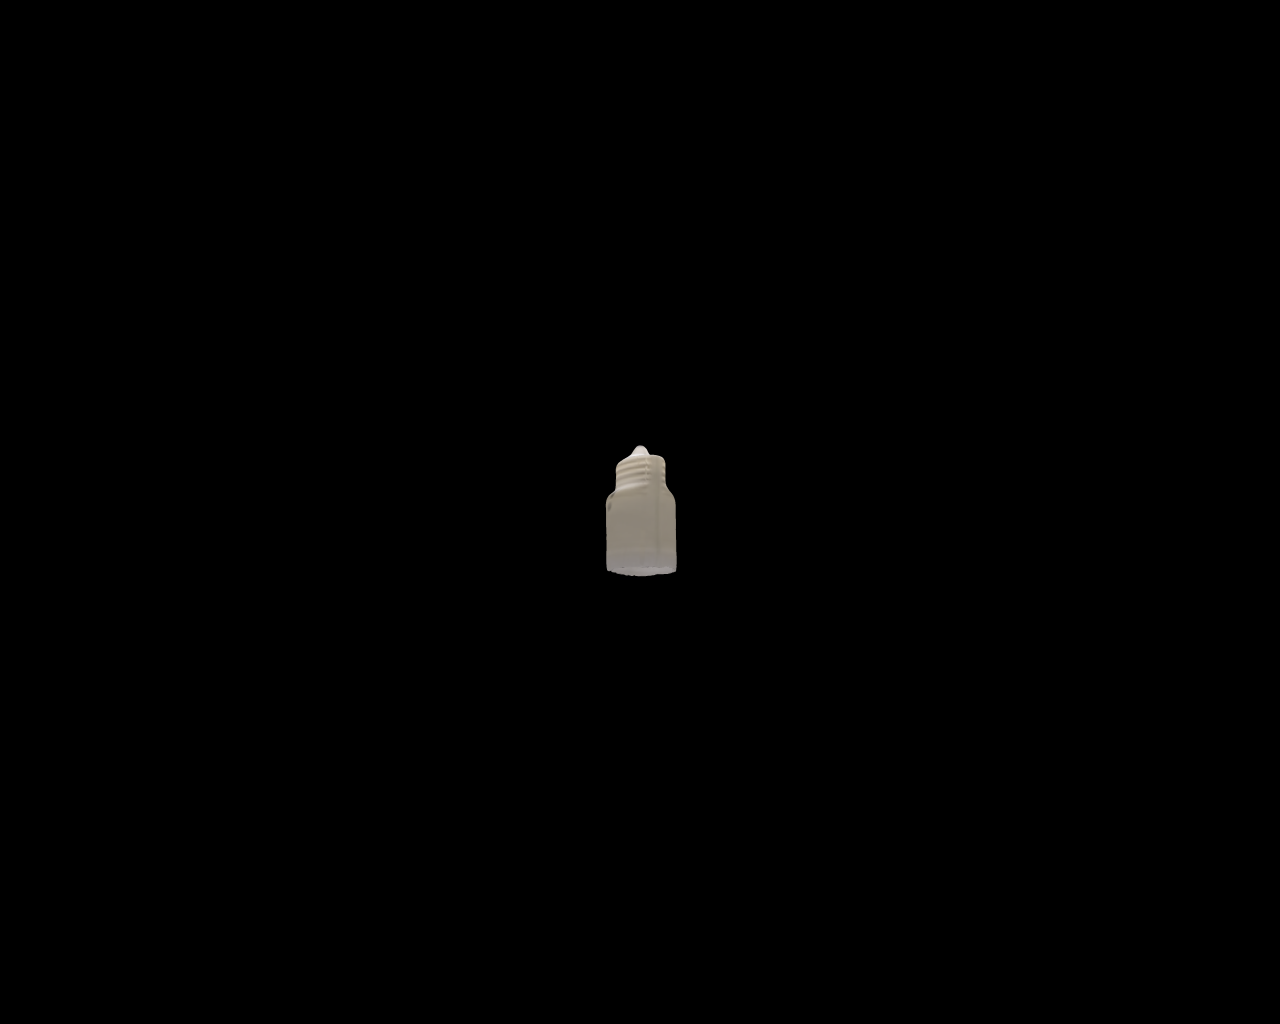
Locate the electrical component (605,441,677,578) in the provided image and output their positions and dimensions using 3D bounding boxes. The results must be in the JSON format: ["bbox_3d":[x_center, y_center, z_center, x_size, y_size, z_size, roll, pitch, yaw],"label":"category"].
[{"bbox_3d":[0.001,-0.003,0.650,0.043,0.081,0.043,0,-10,0],"label":"electrical component"}]
